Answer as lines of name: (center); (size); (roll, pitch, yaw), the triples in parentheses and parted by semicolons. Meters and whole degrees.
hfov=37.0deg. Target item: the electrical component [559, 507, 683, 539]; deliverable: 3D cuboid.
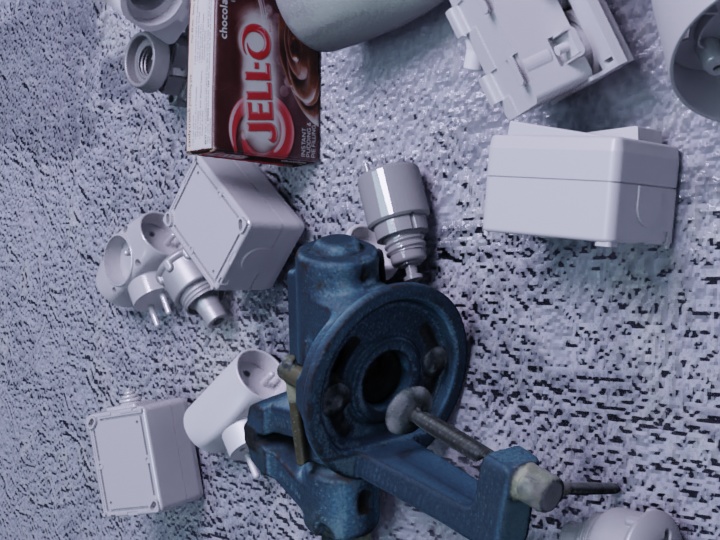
electrical component: (0.132, 0.144, 0.559); (0.062, 0.048, 0.048); (0, 90, 52)

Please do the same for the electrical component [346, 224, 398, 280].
electrical component: (0.000, 0.000, 0.696); (0.040, 0.040, 0.046); (57, 132, 29)

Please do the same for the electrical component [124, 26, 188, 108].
electrical component: (-0.148, -0.159, 0.832); (0.048, 0.055, 0.066); (41, 118, 37)

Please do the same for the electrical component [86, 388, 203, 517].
electrical component: (-0.167, 0.139, 0.842); (0.062, 0.061, 0.096); (-12, 86, 31)

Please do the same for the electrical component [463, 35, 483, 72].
electrical component: (0.072, -0.147, 0.627); (0.035, 0.035, 0.061); (23, 109, 43)

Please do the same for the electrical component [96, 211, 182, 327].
electrical component: (-0.170, 0.007, 0.861); (0.077, 0.044, 0.079); (-43, 61, 36)

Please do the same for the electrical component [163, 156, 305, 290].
electrical component: (-0.091, -0.038, 0.770); (0.096, 0.061, 0.061); (50, 123, 33)

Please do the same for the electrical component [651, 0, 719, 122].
electrical component: (0.182, -0.113, 0.475); (0.099, 0.099, 0.064); (-33, 61, 40)

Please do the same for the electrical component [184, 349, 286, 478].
electrical component: (-0.084, 0.110, 0.775); (0.077, 0.043, 0.079); (-46, 59, 35)

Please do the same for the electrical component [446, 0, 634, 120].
electrical component: (0.082, -0.146, 0.562); (0.121, 0.063, 0.079); (64, 165, -1)

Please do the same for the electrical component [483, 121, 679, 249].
electrical component: (0.111, -0.046, 0.567); (0.096, 0.062, 0.061); (8, 95, 45)

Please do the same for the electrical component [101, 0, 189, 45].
electrical component: (-0.131, -0.247, 0.761); (0.150, 0.089, 0.062); (-53, 54, 7)

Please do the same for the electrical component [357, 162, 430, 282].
electrical component: (0.024, -0.031, 0.669); (0.040, 0.040, 0.078); (-25, 73, 42)

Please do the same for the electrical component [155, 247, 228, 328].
electrical component: (-0.122, 0.015, 0.814); (0.048, 0.048, 0.062); (-49, 64, 33)
